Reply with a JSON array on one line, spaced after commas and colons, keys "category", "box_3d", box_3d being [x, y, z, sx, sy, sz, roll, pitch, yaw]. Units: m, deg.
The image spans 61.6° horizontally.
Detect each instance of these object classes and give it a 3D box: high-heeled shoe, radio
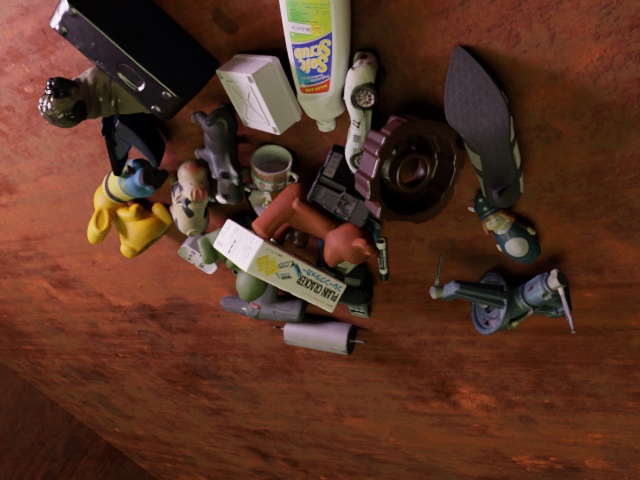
[{"category": "high-heeled shoe", "box_3d": [0.251, -0.164, 0.800, 0.086, 0.145, 0.248, -10, 101, 27]}, {"category": "radio", "box_3d": [-0.283, -0.302, 0.832, 0.229, 0.131, 0.073, 39, 136, -18]}]

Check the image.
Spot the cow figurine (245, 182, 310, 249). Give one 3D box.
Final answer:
[{"category": "cow figurine", "box_3d": [-0.088, -0.048, 1.068, 0.098, 0.068, 0.167, 0, 132, 34]}]

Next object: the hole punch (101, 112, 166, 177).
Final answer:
[{"category": "hole punch", "box_3d": [-0.345, -0.191, 0.995, 0.092, 0.142, 0.115, -7, 124, -1]}]

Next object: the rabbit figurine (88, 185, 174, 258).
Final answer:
[{"category": "rabbit figurine", "box_3d": [-0.442, -0.048, 1.199, 0.173, 0.162, 0.122, 53, 148, -6]}]

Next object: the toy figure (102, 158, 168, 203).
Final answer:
[{"category": "toy figure", "box_3d": [-0.384, -0.121, 1.096, 0.180, 0.089, 0.082, 5, 134, 48]}]

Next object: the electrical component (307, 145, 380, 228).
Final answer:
[{"category": "electrical component", "box_3d": [0.058, -0.088, 0.913, 0.134, 0.115, 0.058, 26, 137, 0]}]

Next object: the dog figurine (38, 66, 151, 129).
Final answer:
[{"category": "dog figurine", "box_3d": [-0.342, -0.233, 0.892, 0.172, 0.190, 0.121, 14, 139, 9]}]

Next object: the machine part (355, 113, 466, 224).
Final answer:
[{"category": "machine part", "box_3d": [0.137, -0.109, 0.823, 0.056, 0.179, 0.179, 46, 168, 53]}]

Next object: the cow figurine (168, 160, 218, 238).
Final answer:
[{"category": "cow figurine", "box_3d": [-0.254, -0.080, 1.062, 0.085, 0.127, 0.194, -13, 146, -23]}]

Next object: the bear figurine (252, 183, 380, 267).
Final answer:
[{"category": "bear figurine", "box_3d": [0.001, -0.006, 0.944, 0.196, 0.132, 0.120, 42, -175, 9]}]

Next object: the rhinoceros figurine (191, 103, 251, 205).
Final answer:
[{"category": "rhinoceros figurine", "box_3d": [-0.168, -0.150, 0.956, 0.112, 0.073, 0.190, 40, 145, 35]}]

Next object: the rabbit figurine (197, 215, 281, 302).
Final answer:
[{"category": "rabbit figurine", "box_3d": [-0.156, 0.042, 1.149, 0.159, 0.121, 0.170, -26, 94, -3]}]

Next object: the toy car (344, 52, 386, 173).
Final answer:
[{"category": "toy car", "box_3d": [0.067, -0.189, 0.831, 0.056, 0.073, 0.201, 10, 138, 11]}]

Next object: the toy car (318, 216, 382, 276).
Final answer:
[{"category": "toy car", "box_3d": [0.043, 0.015, 1.048, 0.109, 0.103, 0.161, 28, 138, -4]}]

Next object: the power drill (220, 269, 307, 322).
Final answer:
[{"category": "power drill", "box_3d": [-0.152, 0.122, 1.280, 0.232, 0.086, 0.207, 10, 135, 14]}]

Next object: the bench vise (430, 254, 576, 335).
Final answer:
[{"category": "bench vise", "box_3d": [0.324, 0.105, 0.981, 0.241, 0.129, 0.223, 12, 162, -14]}]

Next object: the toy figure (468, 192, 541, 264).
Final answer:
[{"category": "toy figure", "box_3d": [0.316, -0.022, 0.911, 0.154, 0.058, 0.064, 42, 95, -20]}]

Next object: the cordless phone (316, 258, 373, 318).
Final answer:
[{"category": "cordless phone", "box_3d": [0.048, 0.124, 1.194, 0.147, 0.089, 0.184, 10, 156, 15]}]

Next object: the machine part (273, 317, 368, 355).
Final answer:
[{"category": "machine part", "box_3d": [0.000, 0.234, 1.332, 0.243, 0.079, 0.079, 5, 137, 22]}]
